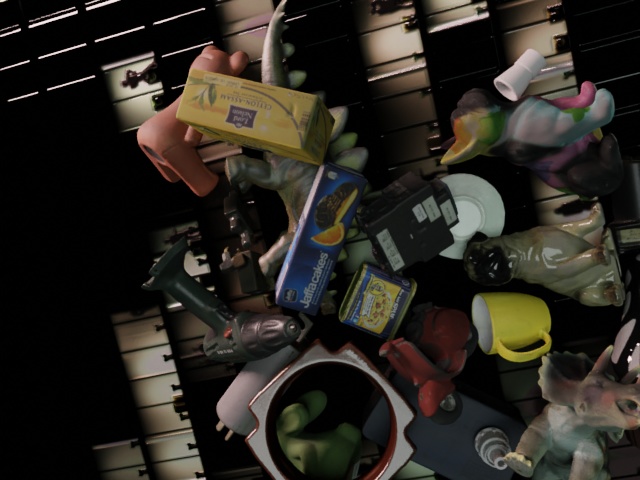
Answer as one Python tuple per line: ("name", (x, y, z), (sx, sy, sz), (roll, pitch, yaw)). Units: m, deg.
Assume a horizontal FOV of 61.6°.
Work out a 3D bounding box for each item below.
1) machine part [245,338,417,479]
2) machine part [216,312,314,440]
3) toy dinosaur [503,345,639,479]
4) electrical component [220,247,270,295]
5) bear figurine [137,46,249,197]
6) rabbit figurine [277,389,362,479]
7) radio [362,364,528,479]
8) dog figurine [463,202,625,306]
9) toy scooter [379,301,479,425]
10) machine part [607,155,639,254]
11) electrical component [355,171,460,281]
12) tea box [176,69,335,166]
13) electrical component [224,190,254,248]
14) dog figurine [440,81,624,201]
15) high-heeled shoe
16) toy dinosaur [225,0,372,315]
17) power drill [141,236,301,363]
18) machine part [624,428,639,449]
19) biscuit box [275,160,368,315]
("machine part", (0.016, 0.255, 0.743), (0.201, 0.087, 0.201), (-43, 77, -6))
("machine part", (-0.086, 0.217, 0.841), (0.079, 0.079, 0.243), (37, 99, 1))
("toy dinosaur", (0.360, 0.292, 0.758), (0.131, 0.404, 0.192), (22, 62, 35))
("electrical component", (-0.112, 0.046, 0.814), (0.045, 0.102, 0.078), (-12, 86, 12))
("bear figurine", (-0.173, -0.184, 0.795), (0.120, 0.131, 0.196), (22, 67, 36))
("rabbit figurine", (-0.029, 0.320, 0.831), (0.170, 0.121, 0.159), (12, 101, 20))
("radio", (0.190, 0.279, 0.820), (0.230, 0.073, 0.131), (25, 98, 1))
("dog figurine", (0.321, 0.044, 0.773), (0.191, 0.121, 0.172), (-15, 122, 33))
("toy scooter", (0.150, 0.154, 0.759), (0.135, 0.184, 0.075), (34, 138, -9))
("machine part", (0.444, -0.053, 0.756), (0.084, 0.039, 0.138), (-13, 95, 32))
("electrical component", (0.127, -0.024, 0.748), (0.134, 0.058, 0.114), (-32, 125, -5))
("tea box", (-0.077, -0.151, 0.669), (0.170, 0.098, 0.068), (15, 89, 16))
("electrical component", (-0.123, -0.034, 0.819), (0.021, 0.094, 0.063), (-24, 132, 7))
("dog figurine", (0.279, -0.127, 0.739), (0.219, 0.108, 0.191), (-13, 116, 20))
("high-heeled shoe", (0.473, 0.083, 0.723), (0.086, 0.145, 0.248), (28, 101, 1))
("toy dinosaur", (-0.030, -0.104, 0.784), (0.199, 0.105, 0.470), (-17, 105, 1))
("power drill", (-0.145, 0.092, 0.769), (0.207, 0.232, 0.086), (39, 56, -9))
("machine part", (0.503, 0.227, 0.724), (0.179, 0.179, 0.056), (-18, 93, 9))
("biscuit box", (-0.001, -0.002, 0.727), (0.063, 0.059, 0.202), (18, 103, -9))
